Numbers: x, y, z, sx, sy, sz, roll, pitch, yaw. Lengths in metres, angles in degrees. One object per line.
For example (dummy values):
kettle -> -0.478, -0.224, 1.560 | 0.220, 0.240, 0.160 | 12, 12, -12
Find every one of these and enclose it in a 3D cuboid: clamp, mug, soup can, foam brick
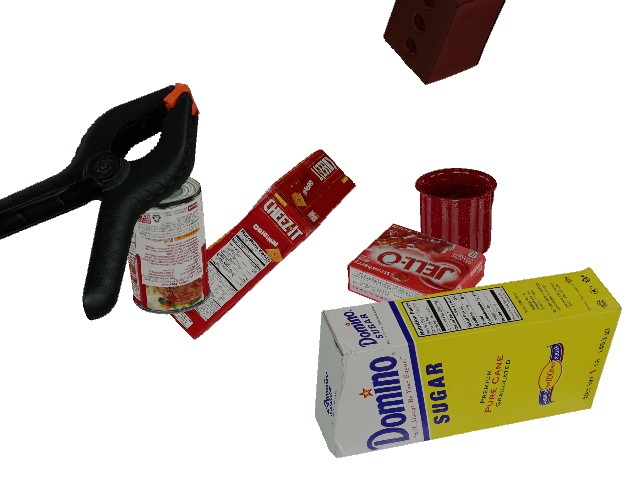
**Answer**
clamp -> -0.147, -0.038, 0.694 | 0.120, 0.171, 0.039 | 23, -28, 15
mug -> 0.165, -0.034, 1.246 | 0.093, 0.081, 0.117 | 17, 33, 36
soup can -> -0.132, 0.002, 0.911 | 0.068, 0.102, 0.068 | -2, 25, 1
foam brick -> 0.085, -0.155, 0.724 | 0.051, 0.053, 0.078 | -26, -25, -28

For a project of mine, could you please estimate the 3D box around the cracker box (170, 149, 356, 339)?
cracker box -> -0.073, 0.001, 1.241 | 0.214, 0.072, 0.164 | -42, 3, 27

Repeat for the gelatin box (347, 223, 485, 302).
gelatin box -> 0.078, 0.026, 0.865 | 0.089, 0.030, 0.073 | 20, 40, 28

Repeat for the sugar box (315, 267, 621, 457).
sugar box -> 0.087, 0.075, 0.649 | 0.176, 0.093, 0.048 | -10, 41, -15
